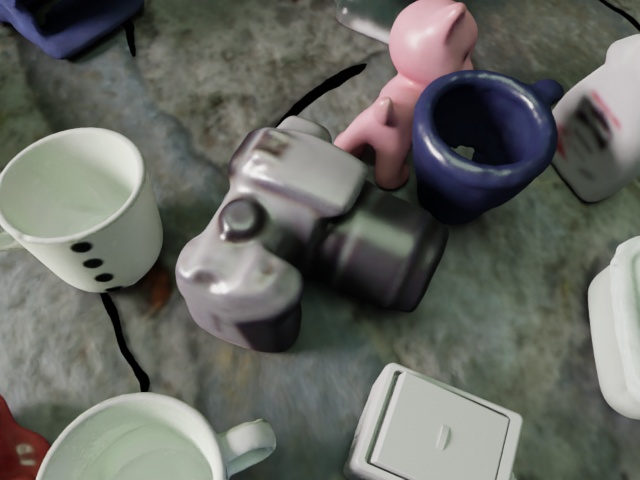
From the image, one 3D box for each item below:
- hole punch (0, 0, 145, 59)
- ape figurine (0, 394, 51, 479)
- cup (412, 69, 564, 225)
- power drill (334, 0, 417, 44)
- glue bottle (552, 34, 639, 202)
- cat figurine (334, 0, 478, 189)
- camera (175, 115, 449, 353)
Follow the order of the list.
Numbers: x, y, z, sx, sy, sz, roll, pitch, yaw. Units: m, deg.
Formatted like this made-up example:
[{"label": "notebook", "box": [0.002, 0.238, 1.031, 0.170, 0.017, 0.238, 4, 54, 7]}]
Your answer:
[{"label": "hole punch", "box": [-0.213, -0.216, 0.452, 0.101, 0.091, 0.109, 36, 65, 13]}, {"label": "ape figurine", "box": [-0.182, 0.106, 0.287, 0.076, 0.092, 0.077, -13, 64, -11]}, {"label": "cup", "box": [0.111, -0.060, 0.399, 0.118, 0.095, 0.091, -32, 70, -19]}, {"label": "power drill", "box": [0.079, -0.250, 0.431, 0.229, 0.208, 0.076, 26, 63, 8]}, {"label": "glue bottle", "box": [0.210, -0.099, 0.384, 0.037, 0.173, 0.078, -23, 67, -16]}, {"label": "cat figurine", "box": [0.069, -0.119, 0.413, 0.067, 0.118, 0.128, 31, 64, 11]}, {"label": "camera", "box": [0.003, 0.001, 0.354, 0.136, 0.101, 0.143, 24, 63, 7]}]
